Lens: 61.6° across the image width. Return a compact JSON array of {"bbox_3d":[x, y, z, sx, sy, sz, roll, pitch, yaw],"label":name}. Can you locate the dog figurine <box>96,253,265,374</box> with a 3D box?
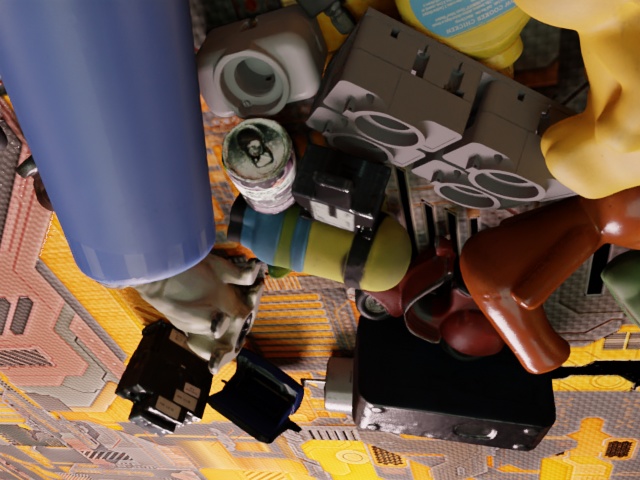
[{"bbox_3d":[-0.175,0.060,0.632,0.191,0.121,0.172,20,135,10],"label":"dog figurine"}]

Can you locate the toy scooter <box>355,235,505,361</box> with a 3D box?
[{"bbox_3d":[0.137,0.058,0.575,0.184,0.075,0.135,21,133,-7],"label":"toy scooter"}]

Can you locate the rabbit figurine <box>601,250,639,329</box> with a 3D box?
[{"bbox_3d":[0.348,0.012,0.479,0.170,0.121,0.159,-36,115,17],"label":"rabbit figurine"}]

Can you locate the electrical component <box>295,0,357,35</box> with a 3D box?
[{"bbox_3d":[0.006,-0.189,0.370,0.063,0.021,0.094,-25,127,31],"label":"electrical component"}]

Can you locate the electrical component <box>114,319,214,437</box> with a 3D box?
[{"bbox_3d":[-0.210,0.194,0.740,0.058,0.134,0.114,-29,123,34],"label":"electrical component"}]

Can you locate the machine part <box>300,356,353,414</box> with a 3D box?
[{"bbox_3d":[0.093,0.202,0.732,0.243,0.079,0.079,4,137,9],"label":"machine part"}]

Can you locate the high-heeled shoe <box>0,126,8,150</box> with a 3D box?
[{"bbox_3d":[-0.310,-0.182,0.426,0.145,0.086,0.248,-35,147,2],"label":"high-heeled shoe"}]

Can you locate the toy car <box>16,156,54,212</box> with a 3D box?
[{"bbox_3d":[-0.207,-0.075,0.513,0.202,0.053,0.089,-21,126,31],"label":"toy car"}]

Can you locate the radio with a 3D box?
[{"bbox_3d":[0.153,0.166,0.641,0.230,0.131,0.073,5,135,5],"label":"radio"}]

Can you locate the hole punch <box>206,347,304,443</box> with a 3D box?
[{"bbox_3d":[-0.080,0.210,0.758,0.142,0.092,0.115,27,178,12],"label":"hole punch"}]

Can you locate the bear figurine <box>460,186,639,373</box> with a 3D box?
[{"bbox_3d":[0.222,0.002,0.447,0.196,0.120,0.131,-33,114,23],"label":"bear figurine"}]

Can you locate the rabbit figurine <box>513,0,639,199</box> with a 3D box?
[{"bbox_3d":[0.167,-0.113,0.285,0.173,0.122,0.162,42,173,-15],"label":"rabbit figurine"}]

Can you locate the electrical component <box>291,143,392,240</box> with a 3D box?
[{"bbox_3d":[0.016,-0.044,0.435,0.075,0.047,0.119,17,166,11],"label":"electrical component"}]

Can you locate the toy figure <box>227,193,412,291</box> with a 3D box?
[{"bbox_3d":[-0.002,0.002,0.525,0.180,0.089,0.082,12,136,0],"label":"toy figure"}]
